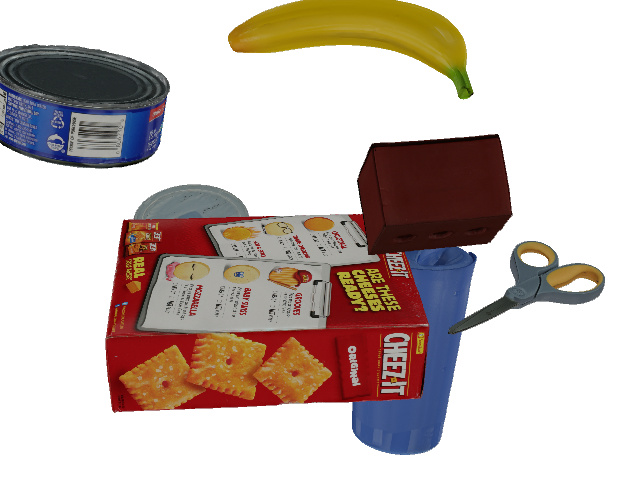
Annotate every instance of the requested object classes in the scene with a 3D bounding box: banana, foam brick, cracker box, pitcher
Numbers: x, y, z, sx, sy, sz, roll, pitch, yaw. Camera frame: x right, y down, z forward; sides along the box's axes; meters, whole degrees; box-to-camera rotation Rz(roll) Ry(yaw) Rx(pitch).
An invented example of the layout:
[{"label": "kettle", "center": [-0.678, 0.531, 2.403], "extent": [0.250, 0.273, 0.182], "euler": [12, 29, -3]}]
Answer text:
[{"label": "banana", "center": [0.029, -0.157, 0.813], "extent": [0.198, 0.069, 0.037], "euler": [13, -39, 18]}, {"label": "foam brick", "center": [0.065, -0.026, 0.624], "extent": [0.078, 0.051, 0.053], "euler": [-6, -19, -10]}, {"label": "cracker box", "center": [-0.042, 0.049, 0.777], "extent": [0.213, 0.072, 0.164], "euler": [-1, 29, -6]}, {"label": "pitcher", "center": [0.091, 0.120, 1.230], "extent": [0.149, 0.243, 0.145], "euler": [7, 17, 6]}]

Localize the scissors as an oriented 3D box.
[{"label": "scissors", "center": [0.167, 0.039, 0.950], "extent": [0.201, 0.016, 0.096], "euler": [-8, 37, -31]}]

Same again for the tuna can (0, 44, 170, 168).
[{"label": "tuna can", "center": [-0.118, -0.066, 0.522], "extent": [0.086, 0.034, 0.086], "euler": [10, 24, -5]}]

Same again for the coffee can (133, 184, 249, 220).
[{"label": "coffee can", "center": [-0.116, 0.034, 0.989], "extent": [0.103, 0.140, 0.103], "euler": [1, 40, -1]}]
